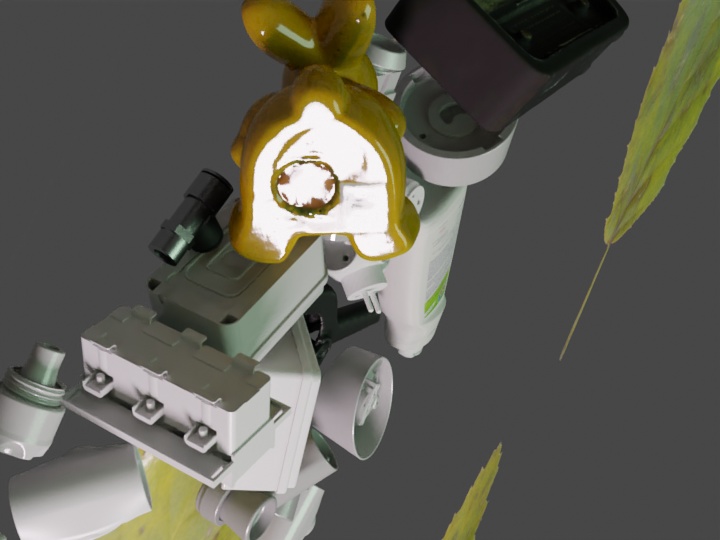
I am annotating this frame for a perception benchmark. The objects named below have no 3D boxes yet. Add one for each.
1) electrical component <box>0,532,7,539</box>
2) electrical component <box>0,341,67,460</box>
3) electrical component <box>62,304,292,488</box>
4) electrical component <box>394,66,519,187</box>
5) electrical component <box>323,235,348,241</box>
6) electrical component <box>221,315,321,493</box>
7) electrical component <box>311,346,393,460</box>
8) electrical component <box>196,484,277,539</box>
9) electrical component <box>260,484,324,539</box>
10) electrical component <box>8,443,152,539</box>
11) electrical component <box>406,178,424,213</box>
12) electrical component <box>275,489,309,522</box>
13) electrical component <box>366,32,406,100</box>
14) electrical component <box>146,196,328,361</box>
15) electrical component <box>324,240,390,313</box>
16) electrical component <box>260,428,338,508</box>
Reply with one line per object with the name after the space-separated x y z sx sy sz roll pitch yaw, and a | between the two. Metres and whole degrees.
-0.223 0.135 0.557 0.047 0.066 0.076 -36 144 -52 | electrical component
-0.186 0.071 0.605 0.062 0.043 0.043 -66 158 1 | electrical component
-0.114 0.074 0.666 0.079 0.121 0.063 -41 145 -46 | electrical component
0.081 -0.123 0.932 0.108 0.108 0.060 -55 162 -24 | electrical component
-0.007 -0.072 0.864 0.079 0.043 0.077 -35 143 -52 | electrical component
-0.074 0.089 0.793 0.108 0.056 0.108 -113 -148 -58 | electrical component
-0.003 0.127 1.057 0.099 0.064 0.099 -49 154 -35 | electrical component
-0.105 0.200 0.912 0.045 0.055 0.045 -49 153 -35 | electrical component
-0.067 0.244 1.062 0.077 0.043 0.079 -61 158 -10 | electrical component
-0.174 0.135 0.675 0.079 0.077 0.044 -143 -141 -75 | electrical component
0.021 -0.063 0.921 0.045 0.055 0.045 -49 153 -35 | electrical component
-0.070 0.201 1.006 0.055 0.045 0.045 -62 158 -10 | electrical component
0.006 -0.147 0.811 0.066 0.048 0.055 -28 145 -58 | electrical component
-0.082 0.011 0.734 0.113 0.078 0.057 -48 150 -36 | electrical component
0.000 0.000 0.919 0.044 0.079 0.077 -25 166 17 | electrical component
-0.070 0.171 0.943 0.077 0.043 0.079 -33 142 6 | electrical component
